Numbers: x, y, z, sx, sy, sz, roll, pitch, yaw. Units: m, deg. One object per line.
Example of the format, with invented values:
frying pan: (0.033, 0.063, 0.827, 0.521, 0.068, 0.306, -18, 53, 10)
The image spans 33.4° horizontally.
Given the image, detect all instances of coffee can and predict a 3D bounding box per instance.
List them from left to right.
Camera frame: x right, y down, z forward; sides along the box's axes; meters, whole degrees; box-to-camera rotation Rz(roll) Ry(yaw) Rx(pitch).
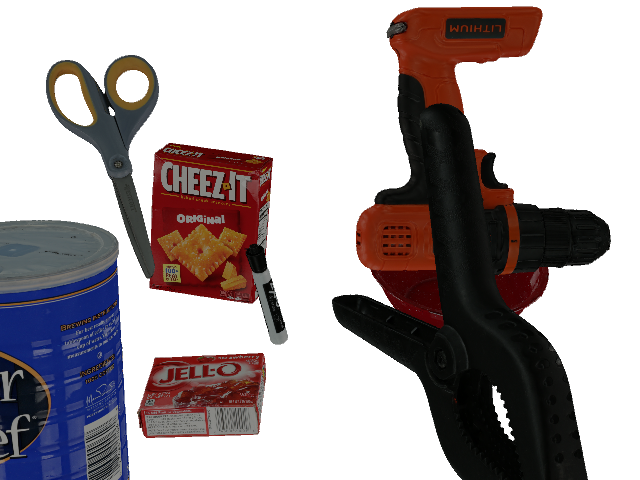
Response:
coffee can: (-0.151, 0.070, 0.543, 0.103, 0.140, 0.103, 0, 16, 0)

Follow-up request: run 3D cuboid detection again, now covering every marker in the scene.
marker: (-0.054, 0.054, 1.075, 0.020, 0.121, 0.020, -9, 34, 6)

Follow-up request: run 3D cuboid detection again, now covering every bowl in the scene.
bowl: (0.121, 0.039, 0.967, 0.162, 0.055, 0.162, 2, 35, -2)

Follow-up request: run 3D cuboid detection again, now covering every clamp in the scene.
clamp: (0.074, 0.046, 0.528, 0.036, 0.165, 0.210, -7, 44, -27)

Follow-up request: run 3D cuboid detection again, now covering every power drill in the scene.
power drill: (0.117, -0.068, 0.754, 0.184, 0.188, 0.057, -1, 4, -8)

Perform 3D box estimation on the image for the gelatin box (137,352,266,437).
gelatin box: (-0.088, 0.116, 0.811, 0.089, 0.030, 0.073, -2, 25, 3)

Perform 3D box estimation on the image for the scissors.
scissors: (-0.142, -0.070, 0.824, 0.096, 0.202, 0.016, -29, -21, -18)

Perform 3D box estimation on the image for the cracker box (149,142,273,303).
cracker box: (-0.163, -0.023, 1.571, 0.164, 0.214, 0.072, 9, 20, 10)
